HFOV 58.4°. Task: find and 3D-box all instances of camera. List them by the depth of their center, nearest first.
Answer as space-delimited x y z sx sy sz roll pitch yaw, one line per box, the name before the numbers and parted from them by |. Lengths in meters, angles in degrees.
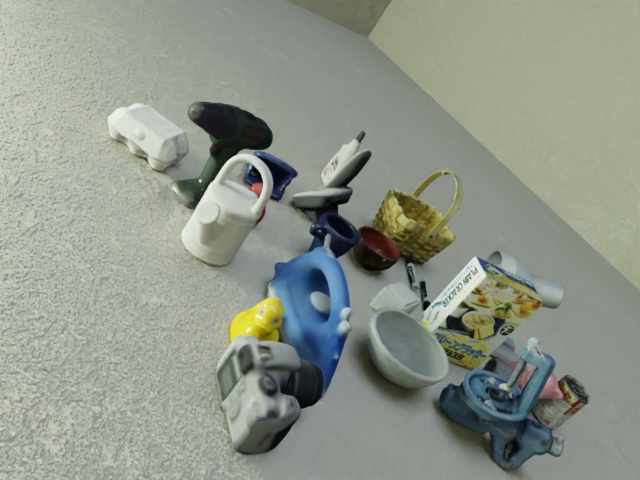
camera | -0.054 0.199 0.774 0.137 0.100 0.143 16 34 -35

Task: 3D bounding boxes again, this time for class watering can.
watering can | -0.149 -0.054 0.958 0.101 0.194 0.173 29 28 -13

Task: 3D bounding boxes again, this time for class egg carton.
egg carton | -0.333 -0.203 1.116 0.150 0.069 0.107 36 27 -1

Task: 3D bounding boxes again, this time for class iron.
iron | 0.006 0.112 0.935 0.119 0.141 0.257 18 32 -31

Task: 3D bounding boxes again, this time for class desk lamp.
desk lamp | 0.421 0.148 1.280 0.203 0.213 0.118 30 28 -12

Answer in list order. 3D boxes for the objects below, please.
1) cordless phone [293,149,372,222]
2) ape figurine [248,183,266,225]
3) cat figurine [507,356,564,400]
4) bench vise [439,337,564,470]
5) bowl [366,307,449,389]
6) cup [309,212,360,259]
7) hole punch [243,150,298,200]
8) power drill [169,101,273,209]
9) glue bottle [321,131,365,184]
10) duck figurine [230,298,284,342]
cordless phone | 0.034 -0.136 1.309 0.094 0.185 0.148 42 28 11
ape figurine | -0.133 -0.075 1.121 0.076 0.092 0.077 21 31 -28
cat figurine | 0.441 0.288 1.190 0.067 0.117 0.127 22 31 -26
bench vise | 0.345 0.274 0.988 0.208 0.219 0.121 31 28 -11
bowl | 0.143 0.205 1.022 0.168 0.074 0.167 28 28 -16
cup | 0.011 0.004 1.160 0.118 0.095 0.091 7 39 -44
hole punch | -0.109 -0.162 1.285 0.109 0.091 0.101 28 28 -15
power drill | -0.191 -0.160 1.059 0.075 0.208 0.230 45 28 17
glue bottle | 0.065 -0.210 1.471 0.037 0.173 0.078 17 33 -32
duck figurine | -0.085 0.123 0.874 0.077 0.086 0.104 34 27 -5
